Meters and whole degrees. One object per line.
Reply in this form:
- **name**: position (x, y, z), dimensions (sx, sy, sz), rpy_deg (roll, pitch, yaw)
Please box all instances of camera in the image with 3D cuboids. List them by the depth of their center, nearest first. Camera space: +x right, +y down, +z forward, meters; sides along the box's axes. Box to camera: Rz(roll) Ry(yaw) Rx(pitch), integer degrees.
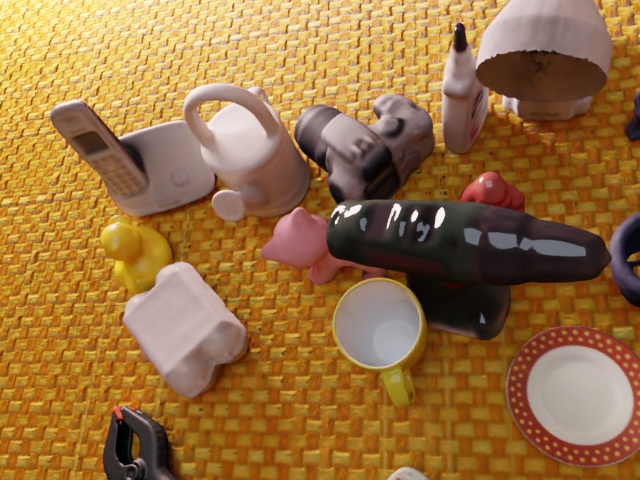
- **camera**: position (0.042, -0.121, 0.679), dimensions (0.143, 0.101, 0.136), rpy_deg (-45, 62, -6)

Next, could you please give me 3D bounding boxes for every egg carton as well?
- **egg carton**: position (-0.155, 0.101, 0.656), dimensions (0.107, 0.069, 0.150), rpy_deg (-45, 62, -6)

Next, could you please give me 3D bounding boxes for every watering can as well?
- **watering can**: position (-0.083, -0.104, 0.656), dimensions (0.101, 0.194, 0.172), rpy_deg (-22, 62, 7)

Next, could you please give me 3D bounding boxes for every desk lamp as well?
- **desk lamp**: position (0.238, -0.213, 0.597), dimensions (0.117, 0.214, 0.203), rpy_deg (10, 70, 21)

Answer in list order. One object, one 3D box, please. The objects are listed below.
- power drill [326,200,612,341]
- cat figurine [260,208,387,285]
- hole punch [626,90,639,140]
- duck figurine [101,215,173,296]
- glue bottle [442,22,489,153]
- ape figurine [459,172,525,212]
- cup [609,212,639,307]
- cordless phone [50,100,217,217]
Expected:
- **power drill**: position (0.127, 0.026, 0.526), dimensions (0.229, 0.209, 0.076), rpy_deg (11, 70, 21)
- **cat figurine**: position (0.006, 0.002, 0.624), dimensions (0.127, 0.118, 0.067), rpy_deg (-4, 66, 15)
- **hole punch**: position (0.389, -0.149, 0.592), dimensions (0.100, 0.091, 0.109), rpy_deg (37, 81, 27)
- **duck figurine**: position (-0.234, 0.016, 0.709), dimensions (0.077, 0.086, 0.104), rpy_deg (-26, 62, 5)
- **glue bottle**: position (0.156, -0.170, 0.625), dimensions (0.037, 0.173, 0.078), rpy_deg (17, 73, 23)
- **ape figurine**: position (0.178, -0.039, 0.606), dimensions (0.077, 0.092, 0.076), rpy_deg (-14, 63, 11)
- **cup**: position (0.316, 0.016, 0.538), dimensions (0.091, 0.095, 0.118), rpy_deg (8, 69, 20)
- **cordless phone**: position (-0.224, -0.113, 0.707), dimensions (0.147, 0.185, 0.094), rpy_deg (-18, 63, 9)
